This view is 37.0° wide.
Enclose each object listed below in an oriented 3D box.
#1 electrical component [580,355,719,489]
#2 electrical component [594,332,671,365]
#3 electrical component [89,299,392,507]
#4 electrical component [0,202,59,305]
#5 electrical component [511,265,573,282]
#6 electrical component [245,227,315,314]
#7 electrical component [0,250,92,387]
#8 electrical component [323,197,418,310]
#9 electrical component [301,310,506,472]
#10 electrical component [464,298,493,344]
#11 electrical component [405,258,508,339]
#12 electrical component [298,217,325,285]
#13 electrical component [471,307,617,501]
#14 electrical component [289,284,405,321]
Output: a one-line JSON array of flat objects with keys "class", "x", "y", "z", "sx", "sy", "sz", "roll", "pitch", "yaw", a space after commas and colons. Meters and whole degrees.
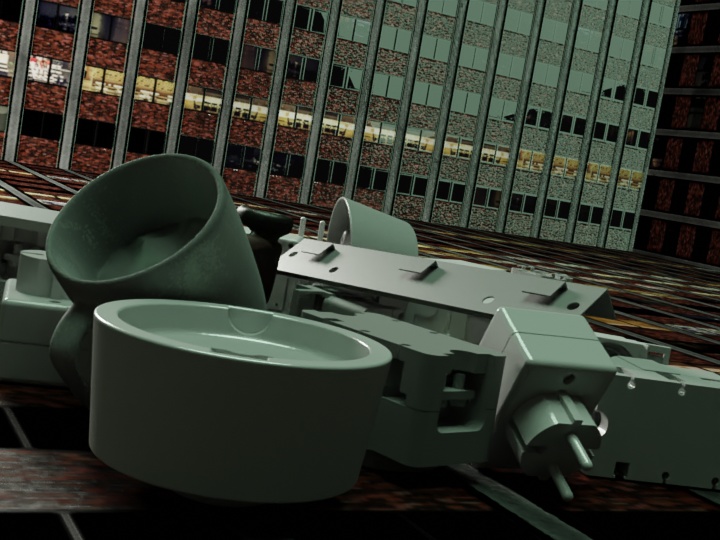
[{"class": "electrical component", "x": 0.144, "y": 0.074, "z": 0.537, "sx": 0.089, "sy": 0.050, "sz": 0.056, "roll": 8, "pitch": 6, "yaw": -11}, {"class": "electrical component", "x": 0.161, "y": 0.063, "z": 0.720, "sx": 0.081, "sy": 0.042, "sz": 0.064, "roll": 11, "pitch": 4, "yaw": 3}, {"class": "electrical component", "x": -0.046, "y": 0.051, "z": 0.392, "sx": 0.108, "sy": 0.060, "sz": 0.108, "roll": 10, "pitch": 6, "yaw": -1}, {"class": "electrical component", "x": -0.250, "y": -0.012, "z": 0.677, "sx": 0.150, "sy": 0.061, "sz": 0.089, "roll": 10, "pitch": 6, "yaw": 0}, {"class": "electrical component", "x": 0.151, "y": 0.031, "z": 0.924, "sx": 0.042, "sy": 0.063, "sz": 0.081, "roll": 4, "pitch": 8, "yaw": -39}, {"class": "electrical component", "x": -0.082, "y": 0.000, "z": 0.845, "sx": 0.096, "sy": 0.061, "sz": 0.061, "roll": 10, "pitch": 6, "yaw": 0}, {"class": "electrical component", "x": -0.150, "y": 0.012, "z": 0.527, "sx": 0.047, "sy": 0.076, "sz": 0.066, "roll": 8, "pitch": 6, "yaw": -18}, {"class": "electrical component", "x": 0.000, "y": 0.000, "z": 0.805, "sx": 0.064, "sy": 0.099, "sz": 0.099, "roll": 14, "pitch": 3, "yaw": -23}, {"class": "electrical component", "x": 0.014, "y": 0.055, "z": 0.480, "sx": 0.050, "sy": 0.055, "sz": 0.089, "roll": 4, "pitch": 7, "yaw": -41}, {"class": "electrical component", "x": 0.094, "y": 0.052, "z": 0.653, "sx": 0.062, "sy": 0.061, "sz": 0.096, "roll": 8, "pitch": 12, "yaw": 8}, {"class": "electrical component", "x": 0.073, "y": 0.024, "z": 0.860, "sx": 0.061, "sy": 0.061, "sz": 0.096, "roll": 14, "pitch": 7, "yaw": 36}, {"class": "electrical component", "x": -0.046, "y": -0.007, "z": 0.919, "sx": 0.138, "sy": 0.073, "sz": 0.052, "roll": 12, "pitch": 6, "yaw": 25}, {"class": "electrical component", "x": 0.082, "y": 0.066, "z": 0.476, "sx": 0.047, "sy": 0.065, "sz": 0.076, "roll": 7, "pitch": 35, "yaw": -23}, {"class": "electrical component", "x": -0.008, "y": 0.037, "z": 0.703, "sx": 0.064, "sy": 0.042, "sz": 0.081, "roll": 19, "pitch": 11, "yaw": 41}]
